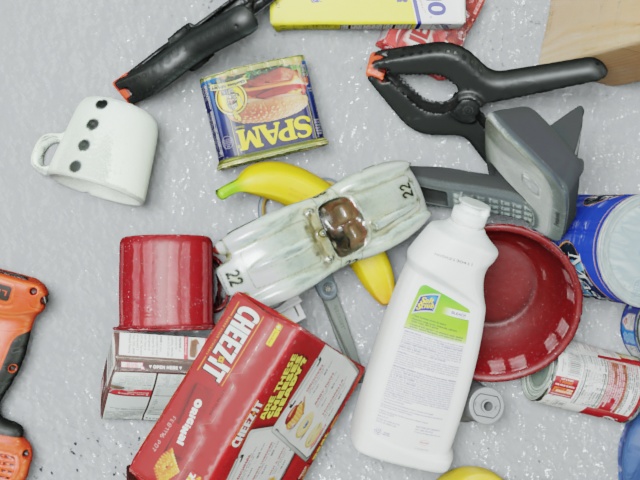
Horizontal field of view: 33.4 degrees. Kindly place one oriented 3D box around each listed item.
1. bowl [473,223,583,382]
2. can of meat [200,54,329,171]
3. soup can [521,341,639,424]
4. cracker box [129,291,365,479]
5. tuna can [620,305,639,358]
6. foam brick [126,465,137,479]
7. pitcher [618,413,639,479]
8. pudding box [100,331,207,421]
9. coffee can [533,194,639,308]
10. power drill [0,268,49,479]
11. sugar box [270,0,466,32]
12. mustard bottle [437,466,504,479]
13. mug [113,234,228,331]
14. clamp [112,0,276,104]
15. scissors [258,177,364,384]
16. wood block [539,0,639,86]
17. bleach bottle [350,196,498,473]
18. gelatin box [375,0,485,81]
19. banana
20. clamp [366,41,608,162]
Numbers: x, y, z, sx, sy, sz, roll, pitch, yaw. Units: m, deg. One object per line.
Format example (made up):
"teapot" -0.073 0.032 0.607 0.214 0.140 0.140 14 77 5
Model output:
"bowl" 0.162 0.051 1.004 0.162 0.055 0.162 2 111 5
"can of meat" -0.052 -0.115 0.963 0.102 0.057 0.084 -14 93 -14
"soup can" 0.257 0.136 1.043 0.102 0.068 0.068 15 88 -14
"cracker box" -0.052 0.146 0.895 0.072 0.213 0.164 28 85 22
"tuna can" 0.350 0.088 1.082 0.086 0.034 0.086 -1 92 -14
"foam brick" -0.143 0.232 0.940 0.053 0.078 0.051 1 93 -15
"pitcher" 0.434 0.235 1.057 0.242 0.149 0.145 24 77 -17
"pudding box" -0.140 0.121 0.921 0.090 0.114 0.039 4 60 -15
"coffee can" 0.274 0.007 1.005 0.102 0.140 0.103 0 92 -14
"power drill" -0.320 0.109 0.903 0.184 0.057 0.187 16 91 -18
"sugar box" 0.043 -0.238 0.965 0.176 0.048 0.093 -1 94 4
"mustard bottle" 0.158 0.270 1.027 0.191 0.058 0.096 14 94 -15
"mug" -0.126 0.038 0.940 0.117 0.093 0.081 2 86 -45
"clamp" -0.104 -0.174 0.926 0.172 0.120 0.039 -23 106 30
"scissors" 0.018 0.028 1.005 0.096 0.016 0.201 -37 100 -10
"wood block" 0.291 -0.201 0.968 0.090 0.206 0.090 11 90 -15
"bleach bottle" 0.107 0.083 0.960 0.102 0.068 0.251 14 110 -8
"gelatin box" 0.105 -0.207 1.012 0.073 0.030 0.089 27 85 -13
"banana" 0.000 -0.017 0.970 0.197 0.037 0.069 33 79 -16
"clamp" 0.147 -0.135 0.988 0.210 0.036 0.165 25 127 -8
